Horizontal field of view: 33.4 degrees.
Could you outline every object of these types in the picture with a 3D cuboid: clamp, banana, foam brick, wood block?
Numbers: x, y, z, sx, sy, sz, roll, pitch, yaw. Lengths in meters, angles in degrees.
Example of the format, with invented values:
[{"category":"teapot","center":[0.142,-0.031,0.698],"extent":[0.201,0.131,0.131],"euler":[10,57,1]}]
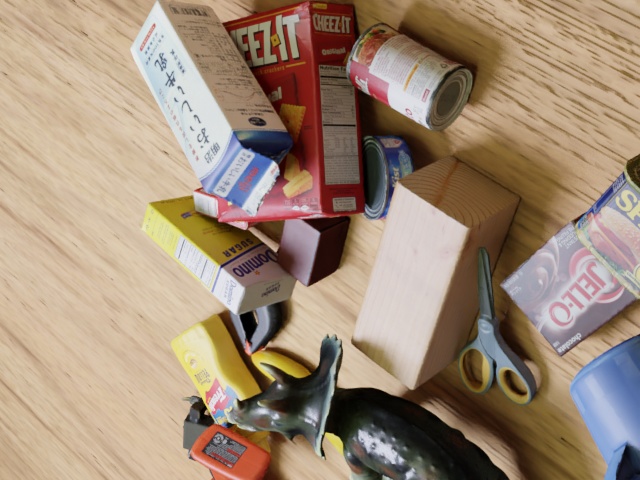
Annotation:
[{"category":"clamp","center":[-0.086,0.055,1.307],"extent":[0.120,0.039,0.171],"euler":[33,123,38]},{"category":"banana","center":[-0.013,0.198,1.303],"extent":[0.198,0.037,0.070],"euler":[48,135,17]},{"category":"foam brick","center":[-0.008,0.001,1.191],"extent":[0.051,0.052,0.078],"euler":[35,129,28]},{"category":"wood block","center":[0.110,0.034,1.061],"extent":[0.090,0.090,0.206],"euler":[36,131,28]}]

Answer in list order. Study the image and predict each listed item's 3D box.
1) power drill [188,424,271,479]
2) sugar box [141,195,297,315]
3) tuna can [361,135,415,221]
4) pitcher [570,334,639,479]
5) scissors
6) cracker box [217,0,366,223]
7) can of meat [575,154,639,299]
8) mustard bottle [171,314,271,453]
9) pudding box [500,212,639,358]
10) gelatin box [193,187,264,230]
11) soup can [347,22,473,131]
[{"category":"power drill","center":[-0.087,0.329,1.385],"extent":[0.185,0.057,0.187],"euler":[21,145,27]},{"category":"sugar box","center":[-0.116,0.012,1.234],"extent":[0.176,0.093,0.048],"euler":[36,122,30]},{"category":"tuna can","center":[0.065,-0.063,1.075],"extent":[0.086,0.033,0.086],"euler":[176,90,-71]},{"category":"pitcher","center":[0.304,0.201,0.881],"extent":[0.145,0.149,0.243],"euler":[-32,66,10]},{"category":"scissors","center":[0.180,0.095,1.045],"extent":[0.096,0.016,0.202],"euler":[31,143,21]},{"category":"cracker box","center":[-0.039,-0.128,1.109],"extent":[0.164,0.071,0.214],"euler":[-2,93,45]},{"category":"can of meat","center":[0.277,-0.009,0.899],"extent":[0.102,0.057,0.084],"euler":[49,138,16]},{"category":"mustard bottle","center":[-0.119,0.197,1.393],"extent":[0.096,0.058,0.191],"euler":[-35,84,48]},{"category":"pudding box","center":[0.234,0.041,0.978],"extent":[0.090,0.039,0.114],"euler":[52,137,12]},{"category":"gelatin box","center":[-0.090,-0.045,1.235],"extent":[0.089,0.073,0.030],"euler":[19,122,37]},{"category":"soup can","center":[0.085,-0.154,1.010],"extent":[0.102,0.068,0.068],"euler":[34,130,28]}]
